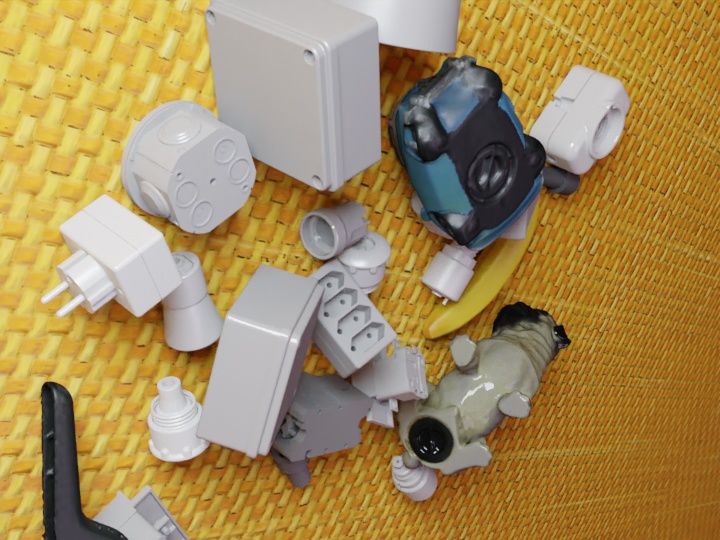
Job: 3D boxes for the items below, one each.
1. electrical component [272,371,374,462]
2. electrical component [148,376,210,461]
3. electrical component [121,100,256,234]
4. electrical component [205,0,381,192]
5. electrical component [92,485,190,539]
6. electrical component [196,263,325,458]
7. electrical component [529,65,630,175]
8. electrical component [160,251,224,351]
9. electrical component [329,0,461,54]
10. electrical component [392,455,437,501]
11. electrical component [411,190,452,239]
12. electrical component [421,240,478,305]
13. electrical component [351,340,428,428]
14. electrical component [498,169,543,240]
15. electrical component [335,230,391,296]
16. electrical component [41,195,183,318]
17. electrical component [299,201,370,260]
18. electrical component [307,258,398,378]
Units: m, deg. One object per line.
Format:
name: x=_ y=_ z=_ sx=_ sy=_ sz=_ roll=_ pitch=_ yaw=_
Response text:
electrical component: x=-0.042 y=0.124 z=0.933 sx=0.089 sy=0.056 sz=0.050 roll=-3 pitch=117 yaw=-50
electrical component: x=-0.140 y=0.110 z=0.815 sx=0.048 sy=0.048 sz=0.062 roll=-30 pitch=129 yaw=-35
electrical component: x=-0.113 y=-0.067 z=0.712 sx=0.080 sy=0.051 sz=0.080 roll=-30 pitch=135 yaw=-35
electrical component: x=-0.043 y=-0.122 z=0.709 sx=0.056 sy=0.109 sz=0.108 roll=-35 pitch=138 yaw=-35
electrical component: x=-0.167 y=0.237 z=0.856 sx=0.079 sy=0.063 sz=0.121 roll=-44 pitch=142 yaw=-21
electrical component: x=-0.074 y=0.066 z=0.809 sx=0.108 sy=0.056 sz=0.108 roll=-67 pitch=174 yaw=-67
electrical component: x=0.219 y=-0.145 z=1.053 sx=0.095 sy=0.059 sz=0.054 roll=-56 pitch=145 yaw=-5
electrical component: x=-0.126 y=0.020 z=0.770 sx=0.044 sy=0.044 sz=0.065 roll=-35 pitch=133 yaw=-30
electrical component: x=0.019 y=-0.190 z=0.740 sx=0.108 sy=0.108 sz=0.060 roll=-7 pitch=114 yaw=-48
electrical component: x=0.053 y=0.213 z=1.127 sx=0.040 sy=0.040 sz=0.078 roll=-52 pitch=144 yaw=-10
electrical component: x=0.075 y=-0.050 z=0.962 sx=0.040 sy=0.040 sz=0.078 roll=-53 pitch=144 yaw=-9
electrical component: x=0.090 y=-0.007 z=1.013 sx=0.078 sy=0.040 sz=0.040 roll=-59 pitch=145 yaw=0
electrical component: x=0.026 y=0.099 z=0.980 sx=0.042 sy=0.064 sz=0.081 roll=27 pitch=52 yaw=-55
electrical component: x=0.130 y=-0.071 z=0.962 sx=0.096 sy=0.061 sz=0.061 roll=-71 pitch=164 yaw=-53
electrical component: x=0.000 y=0.000 z=0.906 sx=0.048 sy=0.048 sz=0.062 roll=-32 pitch=144 yaw=-33
electrical component: x=-0.167 y=0.002 z=0.684 sx=0.077 sy=0.066 sz=0.047 roll=-41 pitch=141 yaw=-23
electrical component: x=-0.019 y=-0.034 z=0.862 sx=0.046 sy=0.040 sz=0.040 roll=-26 pitch=133 yaw=-46
electrical component: x=-0.023 y=0.045 z=0.892 sx=0.047 sy=0.083 sz=0.076 roll=-37 pitch=177 yaw=-28
